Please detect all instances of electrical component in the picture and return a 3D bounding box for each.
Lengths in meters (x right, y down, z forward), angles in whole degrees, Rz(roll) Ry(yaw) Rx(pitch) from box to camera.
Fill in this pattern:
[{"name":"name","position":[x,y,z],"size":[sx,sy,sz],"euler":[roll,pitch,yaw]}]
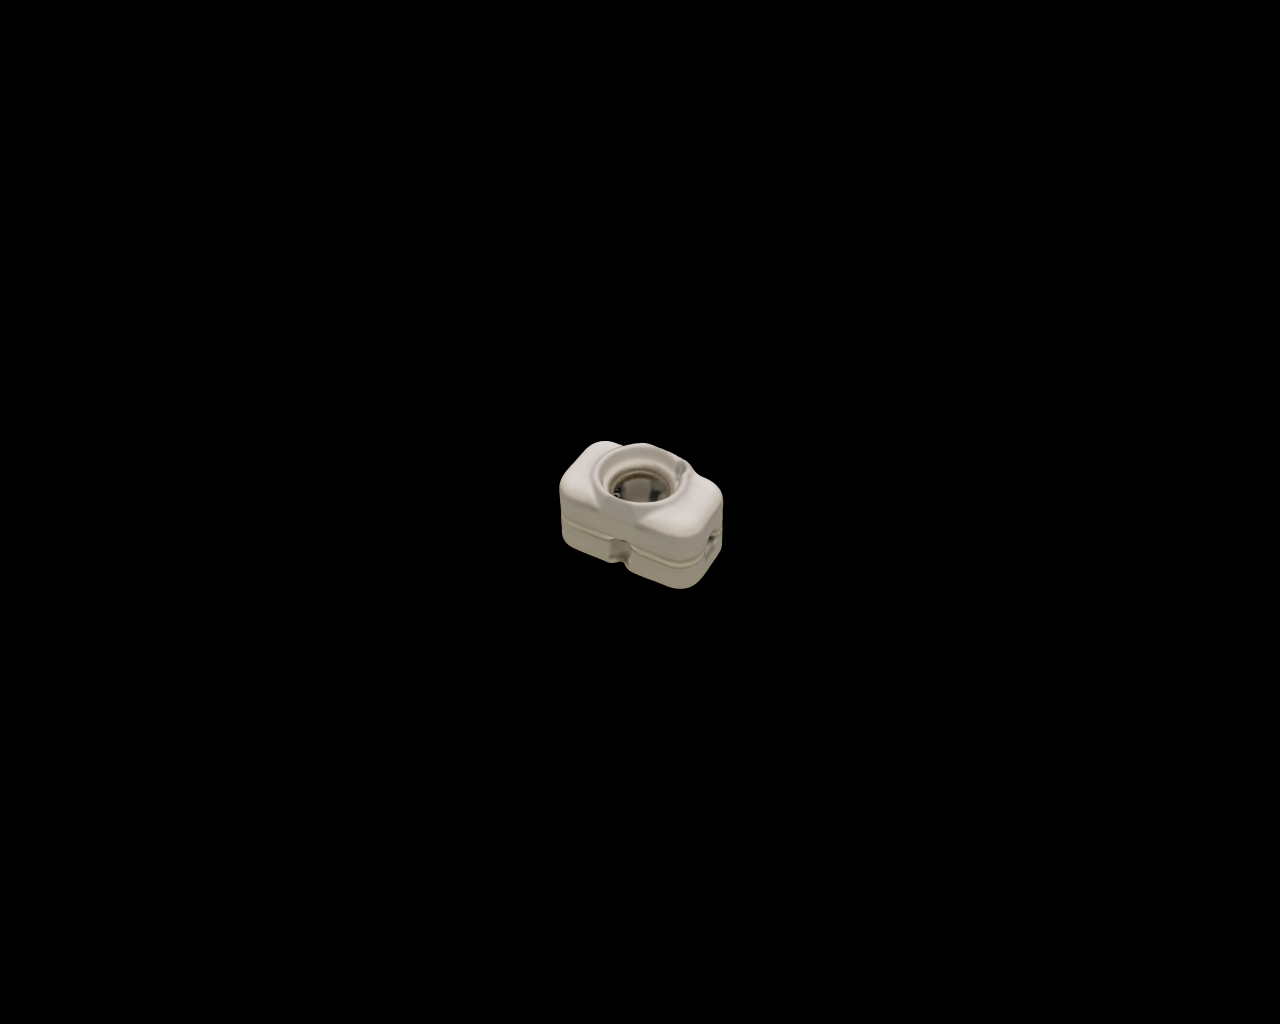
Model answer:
[{"name":"electrical component","position":[0.001,-0.003,0.650],"size":[0.095,0.059,0.054],"euler":[22,49,21]}]
